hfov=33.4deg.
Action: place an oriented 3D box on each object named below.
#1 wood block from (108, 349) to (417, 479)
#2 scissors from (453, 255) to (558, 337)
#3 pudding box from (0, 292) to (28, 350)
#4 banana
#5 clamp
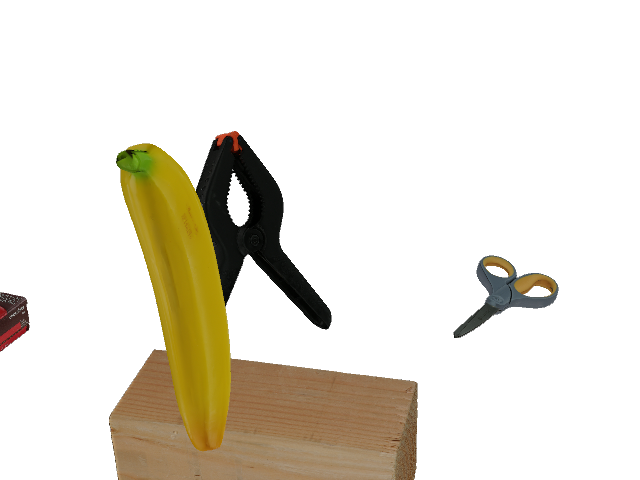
[{"bbox_3d":[-0.037,0.150,0.784,0.206,0.090,0.090,6,31,14],"label":"wood block"},{"bbox_3d":[0.167,0.053,1.082,0.201,0.016,0.096,-11,37,-44],"label":"scissors"},{"bbox_3d":[-0.328,0.074,0.935,0.114,0.039,0.090,8,25,19],"label":"pudding box"},{"bbox_3d":[-0.079,0.023,0.580,0.037,0.198,0.069,-1,34,16],"label":"banana"},{"bbox_3d":[-0.062,0.004,0.996,0.164,0.210,0.036,-4,0,-39],"label":"clamp"}]
